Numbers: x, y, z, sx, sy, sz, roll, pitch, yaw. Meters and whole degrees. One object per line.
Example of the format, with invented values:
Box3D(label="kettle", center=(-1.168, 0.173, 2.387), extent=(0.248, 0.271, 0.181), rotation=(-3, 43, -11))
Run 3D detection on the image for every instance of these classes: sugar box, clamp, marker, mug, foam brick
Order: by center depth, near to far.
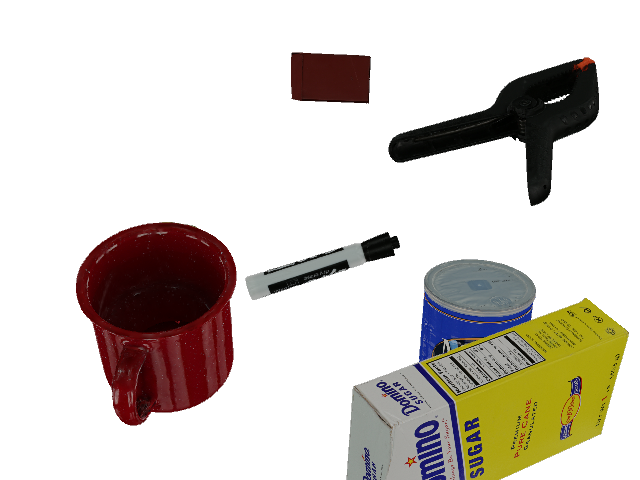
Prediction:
Box3D(label="mug", center=(-0.097, 0.058, 0.637), extent=(0.093, 0.081, 0.117), rotation=(7, 45, 7))
Box3D(label="sugar box", center=(0.101, 0.105, 0.649), extent=(0.176, 0.093, 0.048), rotation=(-19, 41, -26))
Box3D(label="marker", center=(0.002, 0.019, 0.818), extent=(0.121, 0.020, 0.020), rotation=(-18, -1, 3))
Box3D(label="clamp", center=(0.187, -0.101, 0.941), extent=(0.209, 0.036, 0.165), rotation=(-31, 39, -25))
Box3D(label="foam brick", center=(0.010, -0.176, 1.155), extent=(0.078, 0.051, 0.053), rotation=(0, 11, -14))

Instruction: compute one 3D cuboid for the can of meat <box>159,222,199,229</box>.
Box3D(label="can of meat", center=(-0.156, 0.041, 1.039), extent=(0.057, 0.084, 0.102), rotation=(9, 27, 19))

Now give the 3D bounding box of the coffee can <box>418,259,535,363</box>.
Box3D(label="coffee can", center=(0.145, 0.102, 1.012), extent=(0.103, 0.140, 0.103), rotation=(1, 25, -1))
